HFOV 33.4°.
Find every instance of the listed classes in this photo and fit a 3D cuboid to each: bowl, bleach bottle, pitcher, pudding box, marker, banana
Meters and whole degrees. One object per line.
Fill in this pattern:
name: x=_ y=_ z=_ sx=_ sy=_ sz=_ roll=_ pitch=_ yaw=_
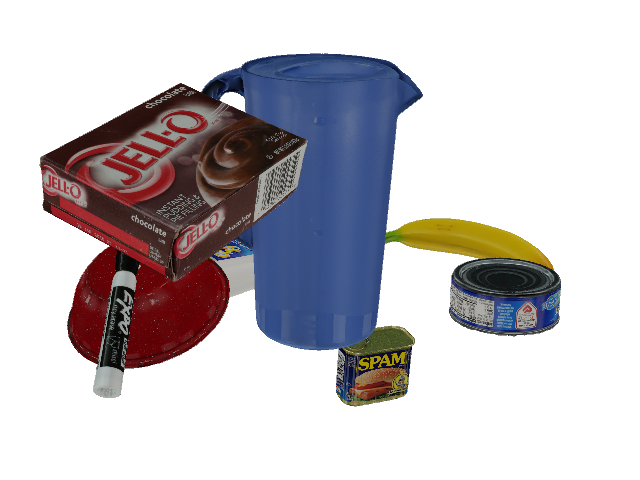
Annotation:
bowl: x=-0.170 y=0.045 z=1.013 sx=0.162 sy=0.055 sz=0.162 roll=-8 pitch=41 yaw=7
bleach bottle: x=-0.118 y=0.027 z=1.238 sx=0.250 sy=0.068 sz=0.103 roll=-15 pitch=30 yaw=-41
pitcher: x=-0.012 y=-0.036 z=0.913 sx=0.144 sy=0.243 sz=0.149 roll=-13 pitch=24 yaw=-37
pudding box: x=-0.075 y=-0.035 z=0.559 sx=0.090 sy=0.039 sz=0.113 roll=27 pitch=38 yaw=22
marker: x=-0.142 y=0.052 z=0.753 sx=0.020 sy=0.121 sz=0.020 roll=2 pitch=-34 yaw=1
banana: x=0.164 y=0.008 z=1.152 sx=0.198 sy=0.037 sz=0.069 roll=10 pitch=38 yaw=29

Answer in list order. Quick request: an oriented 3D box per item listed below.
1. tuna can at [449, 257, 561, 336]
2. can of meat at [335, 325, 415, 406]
tuna can: x=0.144 y=0.042 z=0.832 sx=0.086 sy=0.034 sz=0.086 roll=0 pitch=19 yaw=0
can of meat: x=0.071 y=0.168 z=1.422 sx=0.102 sy=0.084 sz=0.057 roll=-6 pitch=25 yaw=-21
